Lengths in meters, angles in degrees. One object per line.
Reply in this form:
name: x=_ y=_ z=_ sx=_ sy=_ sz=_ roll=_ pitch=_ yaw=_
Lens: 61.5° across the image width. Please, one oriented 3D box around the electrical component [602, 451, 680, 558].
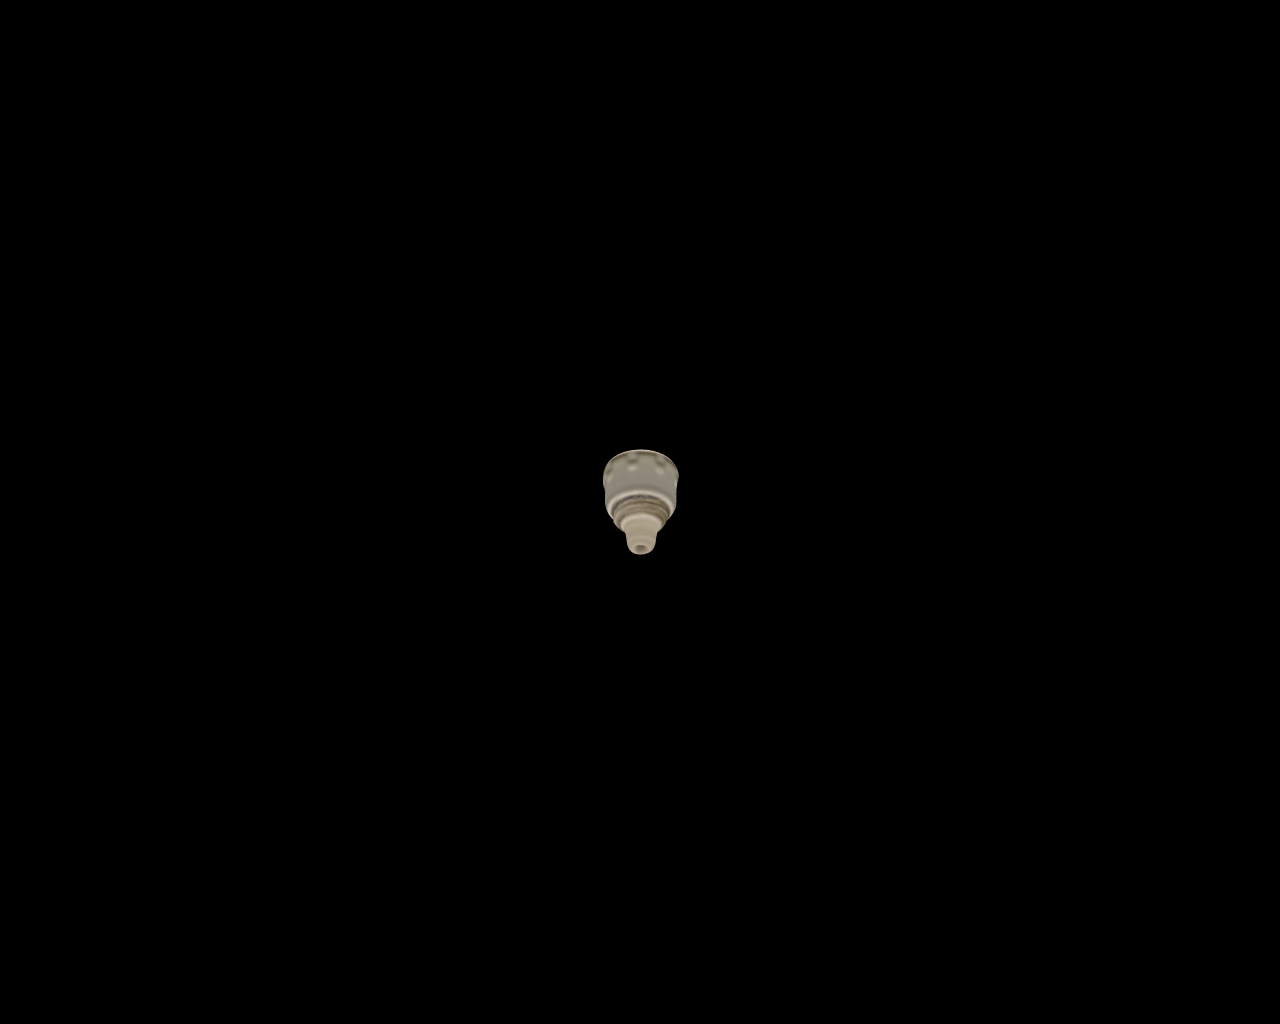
electrical component: x=0.001 y=-0.003 z=0.650 sx=0.048 sy=0.062 sz=0.048 roll=0 pitch=-34 yaw=0
